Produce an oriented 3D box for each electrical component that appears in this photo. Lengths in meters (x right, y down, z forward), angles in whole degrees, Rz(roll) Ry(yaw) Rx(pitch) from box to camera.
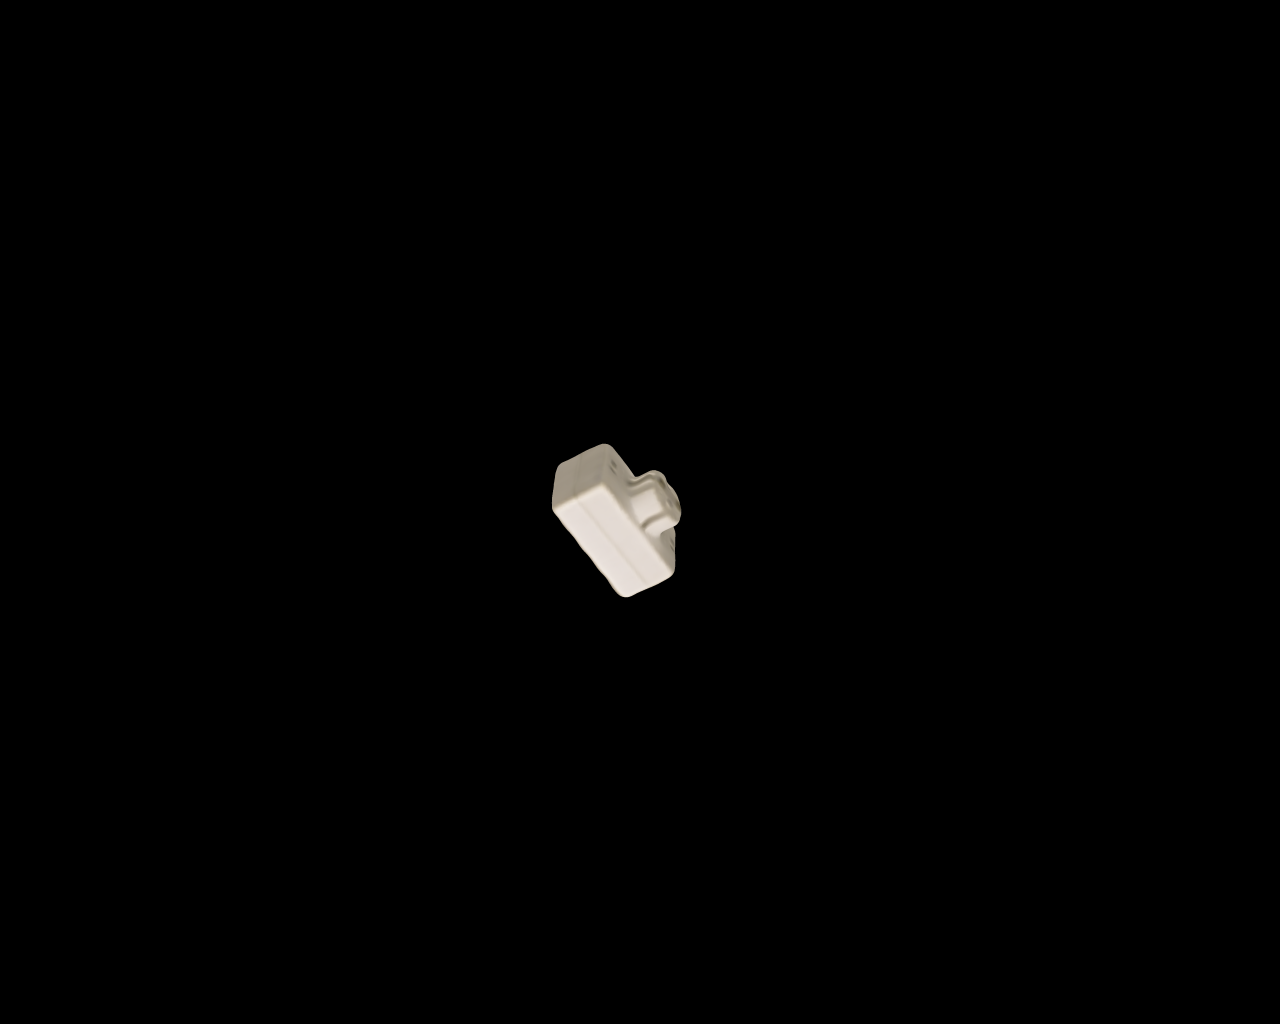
[{"bbox_3d":[0.001,-0.003,0.650,0.075,0.083,0.047,-27,32,18],"label":"electrical component"}]
